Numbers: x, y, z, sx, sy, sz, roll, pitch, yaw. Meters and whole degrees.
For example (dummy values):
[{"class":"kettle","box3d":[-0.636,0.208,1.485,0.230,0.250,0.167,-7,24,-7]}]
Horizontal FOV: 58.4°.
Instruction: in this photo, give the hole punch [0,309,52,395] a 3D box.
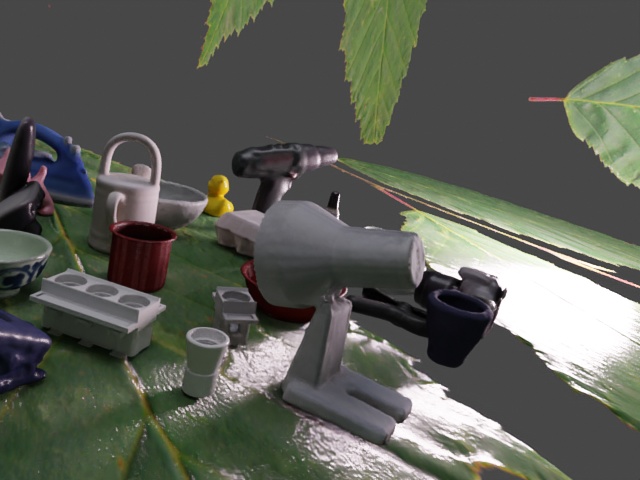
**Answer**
[{"class":"hole punch","box3d":[-0.317,0.087,0.531,0.108,0.091,0.101,19,16,22]}]

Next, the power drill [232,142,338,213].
[{"class":"power drill","box3d":[-0.081,-0.108,1.210,0.230,0.208,0.075,4,18,-31]}]

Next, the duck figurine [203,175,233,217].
[{"class":"duck figurine","box3d":[-0.231,-0.104,1.303,0.078,0.086,0.104,3,18,-33]}]

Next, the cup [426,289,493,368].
[{"class":"cup","box3d":[0.187,0.125,0.817,0.091,0.095,0.118,14,15,1]}]

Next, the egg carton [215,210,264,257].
[{"class":"egg carton","box3d":[-0.120,-0.009,1.086,0.149,0.069,0.107,22,18,30]}]

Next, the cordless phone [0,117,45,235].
[{"class":"cordless phone","box3d":[-0.462,-0.089,0.861,0.094,0.185,0.147,5,17,-27]}]

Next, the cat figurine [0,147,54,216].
[{"class":"cat figurine","box3d":[-0.514,-0.098,0.979,0.067,0.118,0.128,17,16,13]}]

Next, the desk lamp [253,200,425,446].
[{"class":"desk lamp","box3d":[0.021,0.075,0.629,0.202,0.213,0.118,20,16,23]}]

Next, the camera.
[{"class":"camera","box3d":[0.241,0.090,0.982,0.136,0.101,0.143,20,16,23]}]

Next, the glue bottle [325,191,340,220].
[{"class":"glue bottle","box3d":[0.009,0.003,0.954,0.078,0.173,0.037,18,16,18]}]

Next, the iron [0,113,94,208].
[{"class":"iron","box3d":[-0.552,-0.164,1.138,0.258,0.141,0.119,15,15,8]}]

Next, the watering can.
[{"class":"watering can","box3d":[-0.317,-0.082,0.943,0.101,0.194,0.172,5,17,-27]}]

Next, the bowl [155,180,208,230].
[{"class":"bowl","box3d":[-0.306,-0.063,1.112,0.167,0.075,0.167,12,15,-3]}]

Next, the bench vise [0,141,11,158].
[{"class":"bench vise","box3d":[-0.640,-0.193,1.017,0.121,0.220,0.208,25,19,38]}]
